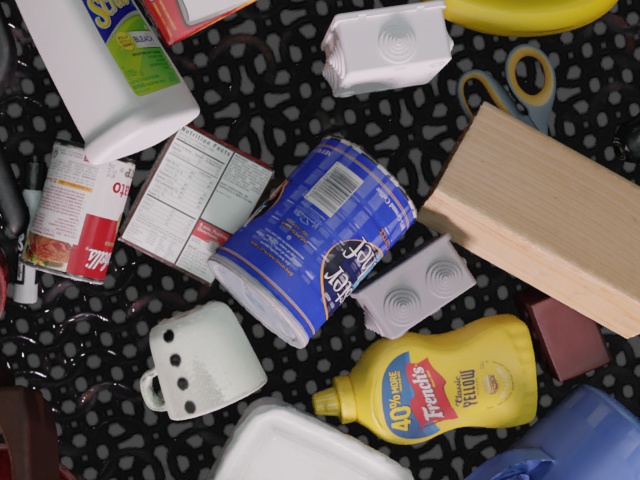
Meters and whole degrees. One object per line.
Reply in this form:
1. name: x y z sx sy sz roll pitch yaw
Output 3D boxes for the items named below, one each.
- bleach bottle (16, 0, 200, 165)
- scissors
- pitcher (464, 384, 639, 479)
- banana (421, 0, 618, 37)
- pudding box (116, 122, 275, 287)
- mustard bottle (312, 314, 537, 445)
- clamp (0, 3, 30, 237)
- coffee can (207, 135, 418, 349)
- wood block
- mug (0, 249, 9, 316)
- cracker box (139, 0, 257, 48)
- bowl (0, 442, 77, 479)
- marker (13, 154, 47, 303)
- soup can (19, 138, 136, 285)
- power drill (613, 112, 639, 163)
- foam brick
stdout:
1. bleach bottle: -0.190 -0.184 0.802 0.068 0.102 0.251 -30 91 29
2. scissors: 0.204 -0.088 0.931 0.201 0.016 0.096 40 90 -12
3. pitcher: 0.179 0.237 0.913 0.145 0.149 0.243 45 85 6
4. banana: 0.180 -0.205 0.903 0.197 0.037 0.069 -14 79 -9
5. pudding box: -0.102 -0.031 0.878 0.090 0.039 0.113 28 91 -11
6. mustard bottle: 0.088 0.125 0.920 0.191 0.058 0.096 -9 104 -8
7. clamp: -0.302 -0.114 0.834 0.164 0.036 0.210 6 94 -4
8. coffee can: -0.006 0.001 0.851 0.102 0.103 0.140 46 76 -12
9. wood block: 0.193 -0.014 0.870 0.206 0.090 0.090 29 74 1
10. mug: -0.300 0.031 0.831 0.117 0.081 0.093 7 96 -11
11. cracker box: -0.066 -0.272 0.834 0.213 0.072 0.164 -29 102 -5
12. bowl: -0.269 0.253 0.882 0.162 0.055 0.162 -1 97 -9
13. marker: -0.236 -0.009 0.868 0.020 0.020 0.121 5 97 -10
14. soup can: -0.191 -0.023 0.845 0.068 0.068 0.102 16 89 -11
15. power drill: 0.310 -0.174 0.901 0.184 0.057 0.187 -27 114 -12
16. foam brick: 0.212 0.077 0.937 0.051 0.053 0.078 -24 99 -6
